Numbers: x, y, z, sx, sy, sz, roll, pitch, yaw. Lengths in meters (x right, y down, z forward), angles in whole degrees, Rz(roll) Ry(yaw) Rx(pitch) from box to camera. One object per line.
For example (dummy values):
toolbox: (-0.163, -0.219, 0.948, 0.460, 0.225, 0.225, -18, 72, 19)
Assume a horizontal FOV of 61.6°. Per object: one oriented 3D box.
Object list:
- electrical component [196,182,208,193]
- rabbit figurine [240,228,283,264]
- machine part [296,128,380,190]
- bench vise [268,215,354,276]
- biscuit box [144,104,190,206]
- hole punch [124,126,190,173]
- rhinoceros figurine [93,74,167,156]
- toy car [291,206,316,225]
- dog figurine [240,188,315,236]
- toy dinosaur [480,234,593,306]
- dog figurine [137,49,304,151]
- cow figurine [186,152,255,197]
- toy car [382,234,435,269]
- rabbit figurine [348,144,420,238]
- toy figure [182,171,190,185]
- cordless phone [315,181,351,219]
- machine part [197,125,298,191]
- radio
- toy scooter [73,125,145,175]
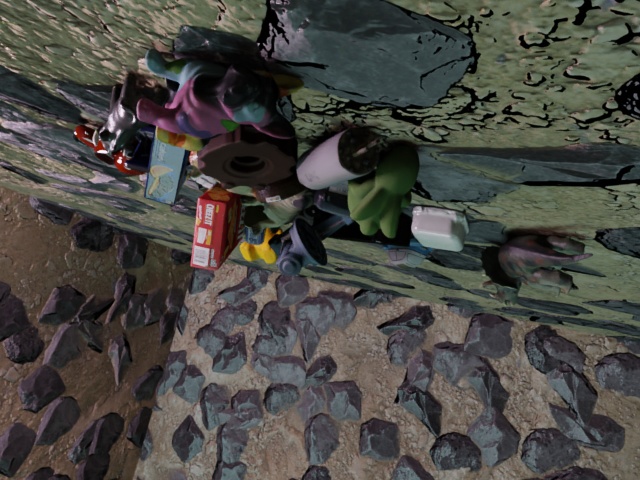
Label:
electrical component: (-0.278, -0.146, 1.356, 0.078, 0.045, 0.102, -20, 160, 20)
rabbit figurine: (-0.147, -0.038, 1.517, 0.122, 0.173, 0.162, 6, -148, 42)
machine part: (0.025, -0.131, 0.896, 0.079, 0.079, 0.243, 18, 170, -24)
bench vise: (-0.009, -0.012, 1.226, 0.241, 0.128, 0.224, -31, -172, 19)
biscuit box: (-0.274, -0.152, 0.978, 0.063, 0.059, 0.202, 17, 137, -11)
hole punch: (-0.327, -0.189, 1.103, 0.142, 0.092, 0.116, 11, -163, 7)
rhinoceros figurine: (-0.323, -0.200, 0.904, 0.073, 0.112, 0.190, 18, 162, -32)
toy car: (-0.097, -0.079, 1.428, 0.202, 0.053, 0.089, 15, 146, -13)
dog figurine: (-0.061, -0.092, 1.243, 0.191, 0.121, 0.172, -18, -166, 33)
toy dinosaur: (0.465, 0.046, 1.209, 0.192, 0.131, 0.404, 11, 164, 14)
dog figurine: (-0.129, -0.183, 0.747, 0.219, 0.108, 0.191, 9, 169, 11)
cow figurine: (-0.193, -0.149, 1.104, 0.127, 0.085, 0.195, 8, 172, 11)
toy car: (0.235, 0.026, 1.431, 0.109, 0.103, 0.162, 18, 171, -30)
rabbit figurine: (0.102, -0.088, 0.897, 0.121, 0.159, 0.170, 24, 154, -3)
toy figure: (-0.357, -0.151, 1.257, 0.082, 0.089, 0.180, 52, 168, -17)
cordless phone: (0.064, -0.093, 1.092, 0.147, 0.088, 0.184, 14, -174, -2)
machine part: (-0.127, -0.147, 0.938, 0.179, 0.056, 0.179, -3, 158, -1)
radio: (0.098, -0.031, 1.324, 0.230, 0.073, 0.131, 5, 178, 39)
toy scooter: (-0.439, -0.200, 1.180, 0.135, 0.075, 0.183, 3, 161, 47)
